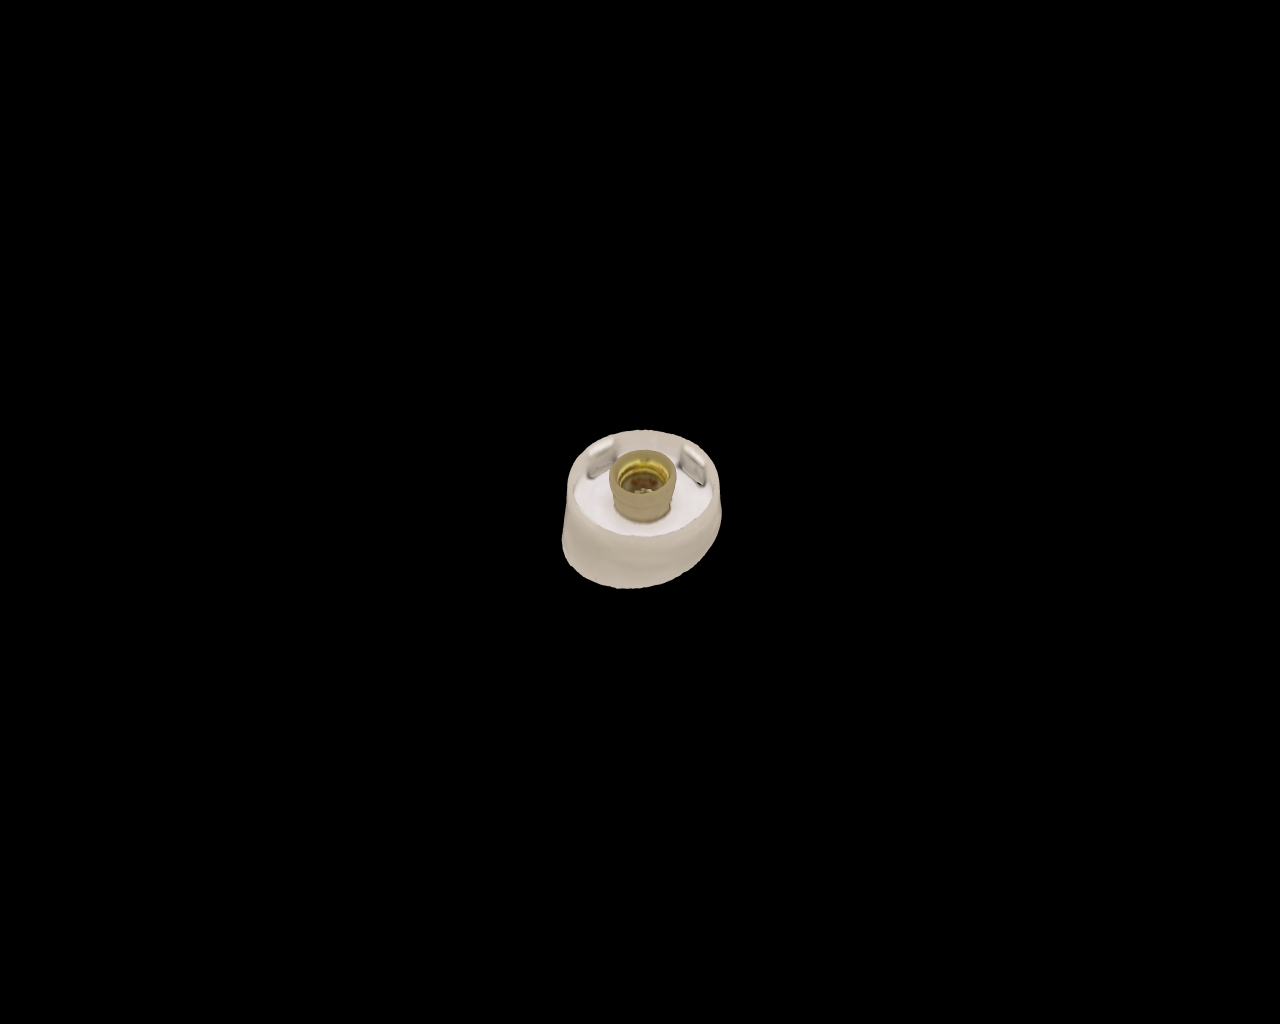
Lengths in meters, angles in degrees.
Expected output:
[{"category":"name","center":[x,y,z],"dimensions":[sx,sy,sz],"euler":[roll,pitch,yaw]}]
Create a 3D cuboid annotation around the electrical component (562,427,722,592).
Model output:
[{"category":"electrical component","center":[0.001,-0.003,0.650],"dimensions":[0.099,0.099,0.064],"euler":[0,-43,0]}]
